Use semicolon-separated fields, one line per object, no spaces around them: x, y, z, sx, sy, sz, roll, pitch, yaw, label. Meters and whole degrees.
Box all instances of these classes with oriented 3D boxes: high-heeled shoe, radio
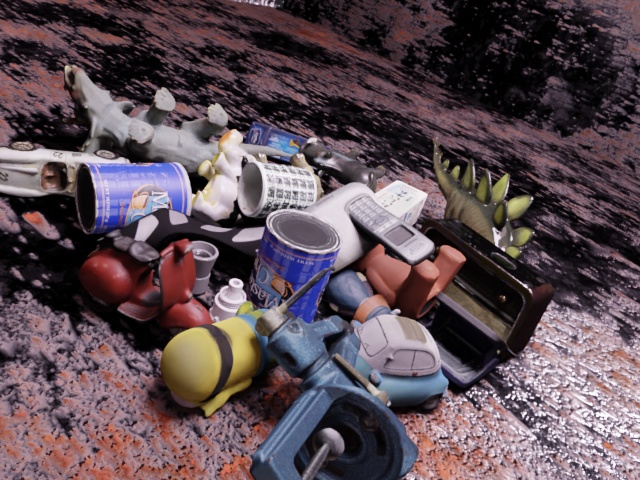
-0.168;0.023;0.766;0.249;0.086;0.145;-22;68;-28;high-heeled shoe
0.243;0.068;0.860;0.073;0.131;0.230;-7;38;-44;radio

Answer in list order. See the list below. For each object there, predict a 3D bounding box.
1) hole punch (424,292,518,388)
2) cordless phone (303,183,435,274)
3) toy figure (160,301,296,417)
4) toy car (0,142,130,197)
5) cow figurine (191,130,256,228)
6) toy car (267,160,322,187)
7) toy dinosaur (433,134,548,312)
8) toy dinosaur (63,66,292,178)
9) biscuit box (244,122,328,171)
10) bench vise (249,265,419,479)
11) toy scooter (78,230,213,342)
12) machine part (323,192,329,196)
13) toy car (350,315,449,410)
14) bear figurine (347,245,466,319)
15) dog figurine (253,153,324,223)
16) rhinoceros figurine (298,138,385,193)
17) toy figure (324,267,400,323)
0.198;0.145;0.767;0.142;0.092;0.115;35;3;32;hole punch
0.059;0.006;0.766;0.146;0.088;0.184;-32;42;-19;cordless phone
-0.096;0.121;0.606;0.180;0.089;0.082;-15;38;-43;toy figure
-0.394;-0.102;0.826;0.202;0.073;0.056;2;30;-28;toy car
-0.151;-0.097;0.888;0.098;0.167;0.068;35;-24;-29;cow figurine
-0.095;-0.136;1.092;0.202;0.053;0.089;21;8;1;toy car
0.285;-0.039;1.001;0.105;0.198;0.472;12;31;-28;toy dinosaur
-0.264;-0.171;0.973;0.404;0.131;0.192;18;-20;-37;toy dinosaur
-0.067;-0.198;1.152;0.063;0.059;0.202;30;14;38;biscuit box
-0.003;0.166;0.511;0.223;0.129;0.240;58;26;0;bench vise
-0.202;0.041;0.632;0.184;0.135;0.075;25;30;12;toy scooter
0.051;-0.069;1.082;0.139;0.039;0.084;-7;30;-36;machine part
0.091;0.146;0.664;0.162;0.102;0.109;8;31;-17;toy car
0.107;0.030;0.852;0.120;0.131;0.196;-16;50;-44;bear figurine
-0.047;-0.047;0.935;0.172;0.121;0.191;-4;48;-22;dog figurine
0.039;-0.143;1.083;0.191;0.073;0.112;35;30;28;rhinoceros figurine
0.062;0.093;0.778;0.058;0.064;0.155;1;31;-46;toy figure
